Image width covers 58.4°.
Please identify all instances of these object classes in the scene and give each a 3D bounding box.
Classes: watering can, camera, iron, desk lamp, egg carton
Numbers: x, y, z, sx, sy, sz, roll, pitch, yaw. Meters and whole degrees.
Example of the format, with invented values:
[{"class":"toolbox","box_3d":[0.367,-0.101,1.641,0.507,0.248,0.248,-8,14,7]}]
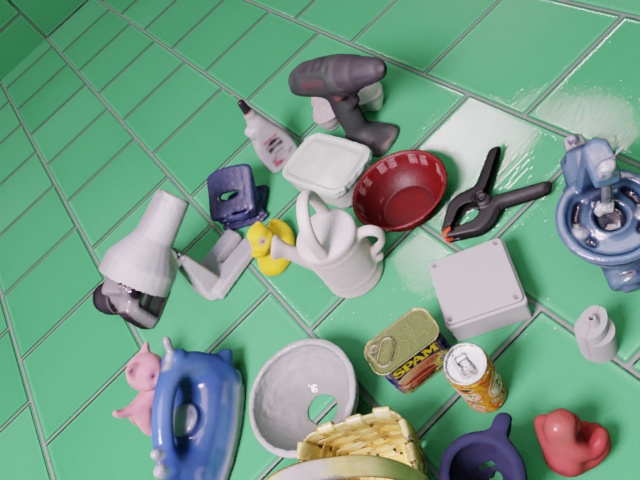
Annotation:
[{"class":"watering can","box_3d":[0.008,0.005,0.867,0.172,0.195,0.100,-30,47,10]},{"class":"camera","box_3d":[-0.372,0.091,1.108,0.136,0.101,0.143,-5,56,29]},{"class":"iron","box_3d":[-0.198,0.272,0.837,0.118,0.142,0.258,-18,50,20]},{"class":"desk lamp","box_3d":[-0.247,0.023,1.000,0.117,0.214,0.203,23,72,41]},{"class":"egg carton","box_3d":[0.053,-0.285,1.138,0.150,0.070,0.107,-22,49,17]}]

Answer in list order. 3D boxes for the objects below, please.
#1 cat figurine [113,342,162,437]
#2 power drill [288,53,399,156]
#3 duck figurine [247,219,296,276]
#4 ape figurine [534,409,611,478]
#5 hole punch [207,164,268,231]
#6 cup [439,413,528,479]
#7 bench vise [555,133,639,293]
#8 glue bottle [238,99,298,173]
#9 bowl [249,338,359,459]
[{"class":"cat figurine","box_3d":[-0.288,0.239,0.934,0.067,0.118,0.128,14,67,38]},{"class":"power drill","box_3d":[0.057,-0.244,1.009,0.228,0.209,0.076,18,69,40]},{"class":"duck figurine","box_3d":[-0.093,0.000,1.009,0.077,0.086,0.104,-7,55,28]},{"class":"ape figurine","box_3d":[0.268,0.212,0.622,0.077,0.092,0.076,29,76,42]},{"class":"hole punch","box_3d":[-0.163,-0.083,1.110,0.108,0.091,0.101,-14,52,24]},{"class":"cup","box_3d":[0.193,0.257,0.635,0.091,0.095,0.118,12,65,38]},{"class":"bench vise","box_3d":[0.326,-0.062,0.697,0.121,0.220,0.207,-33,46,7]},{"class":"glue bottle","box_3d":[-0.110,-0.209,1.112,0.078,0.174,0.037,-47,46,-6]},{"class":"bowl","box_3d":[-0.011,0.227,0.799,0.167,0.075,0.167,-17,51,22]}]
